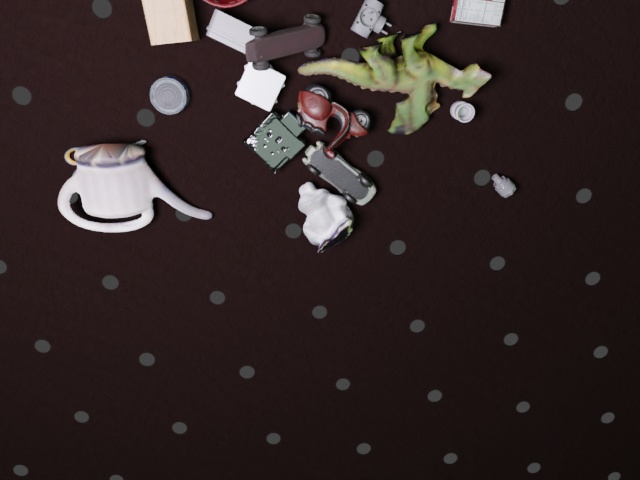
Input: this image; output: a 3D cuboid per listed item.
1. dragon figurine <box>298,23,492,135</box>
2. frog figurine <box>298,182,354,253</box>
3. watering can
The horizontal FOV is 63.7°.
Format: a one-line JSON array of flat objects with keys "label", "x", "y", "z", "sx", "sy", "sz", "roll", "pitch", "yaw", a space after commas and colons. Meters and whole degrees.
[{"label": "dragon figurine", "x": 0.177, "y": -0.348, "z": 1.180, "sx": 0.409, "sy": 0.125, "sz": 0.238, "roll": -13, "pitch": 119, "yaw": 13}, {"label": "frog figurine", "x": 0.004, "y": -0.064, "z": 1.279, "sx": 0.161, "sy": 0.123, "sz": 0.135, "roll": 53, "pitch": 124, "yaw": 19}, {"label": "watering can", "x": -0.437, "y": -0.123, "z": 1.218, "sx": 0.348, "sy": 0.106, "sz": 0.220, "roll": -5, "pitch": 120, "yaw": -13}]
